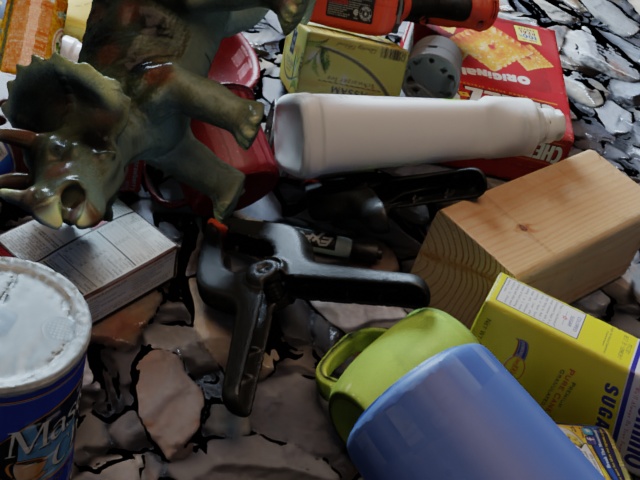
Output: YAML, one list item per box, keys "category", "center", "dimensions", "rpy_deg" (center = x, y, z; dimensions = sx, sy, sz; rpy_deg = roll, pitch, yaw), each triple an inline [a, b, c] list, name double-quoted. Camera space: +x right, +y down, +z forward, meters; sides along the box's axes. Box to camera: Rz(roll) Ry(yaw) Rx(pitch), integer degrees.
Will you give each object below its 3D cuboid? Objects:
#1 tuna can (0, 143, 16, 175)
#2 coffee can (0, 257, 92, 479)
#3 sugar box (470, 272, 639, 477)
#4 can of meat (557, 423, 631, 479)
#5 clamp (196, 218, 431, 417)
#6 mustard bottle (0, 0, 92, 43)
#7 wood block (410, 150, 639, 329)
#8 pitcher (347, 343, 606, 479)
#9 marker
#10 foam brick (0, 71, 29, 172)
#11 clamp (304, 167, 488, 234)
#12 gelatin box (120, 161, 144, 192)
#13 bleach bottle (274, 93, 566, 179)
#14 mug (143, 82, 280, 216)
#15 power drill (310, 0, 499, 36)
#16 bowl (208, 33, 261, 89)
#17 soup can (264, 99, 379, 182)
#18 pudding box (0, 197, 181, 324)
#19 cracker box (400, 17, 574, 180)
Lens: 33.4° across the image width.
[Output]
- category: "tuna can"
  center: [-0.281, -0.062, 0.824]
  dimensions: [0.086, 0.086, 0.033]
  rpy_deg: [22, 41, 6]
- category: "coffee can"
  center: [-0.193, 0.095, 0.628]
  dimensions: [0.102, 0.140, 0.103]
  rpy_deg: [10, 40, -9]
- category: "sugar box"
  center: [0.193, 0.105, 0.792]
  dimensions: [0.176, 0.093, 0.048]
  rpy_deg: [27, 41, 13]
- category: "can of meat"
  center: [0.164, 0.172, 0.732]
  dimensions: [0.083, 0.057, 0.102]
  rpy_deg: [6, 41, -16]
- category: "clamp"
  center: [-0.042, 0.041, 0.796]
  dimensions: [0.164, 0.036, 0.210]
  rpy_deg: [-34, 38, -21]
- category: "mustard bottle"
  center: [-0.291, -0.223, 1.031]
  dimensions: [0.191, 0.058, 0.096]
  rpy_deg: [-3, 52, -21]
- category: "wood block"
  center: [0.185, 0.004, 0.910]
  dimensions: [0.205, 0.090, 0.091]
  rpy_deg: [-21, 53, -37]
- category: "pitcher"
  center: [0.116, 0.188, 0.611]
  dimensions: [0.148, 0.145, 0.243]
  rpy_deg: [-18, 61, -41]
- category: "marker"
  center: [-0.006, 0.001, 0.901]
  dimensions: [0.121, 0.020, 0.020]
  rpy_deg: [11, 40, -7]
- category: "foam brick"
  center: [-0.254, -0.091, 0.869]
  dimensions: [0.053, 0.051, 0.078]
  rpy_deg: [16, 43, -1]
- category: "clamp"
  center: [0.037, -0.032, 0.873]
  dimensions: [0.172, 0.039, 0.120]
  rpy_deg: [-2, 11, 45]
- category: "gelatin box"
  center: [-0.181, -0.082, 0.879]
  dimensions: [0.073, 0.089, 0.030]
  rpy_deg: [0, 40, -20]
- category: "bleach bottle"
  center: [0.093, -0.092, 0.898]
  dimensions: [0.250, 0.068, 0.103]
  rpy_deg: [-4, 10, -16]
- category: "mug"
  center: [-0.095, -0.068, 0.896]
  dimensions: [0.117, 0.093, 0.081]
  rpy_deg: [-26, 73, 9]
- category: "power drill"
  center: [0.060, -0.239, 1.046]
  dimensions: [0.185, 0.057, 0.187]
  rpy_deg: [16, 21, 31]
- category: "bowl"
  center: [-0.139, -0.171, 1.010]
  dimensions: [0.162, 0.055, 0.162]
  rpy_deg: [21, 38, -17]
- category: "soup can"
  center: [0.001, -0.084, 0.965]
  dimensions: [0.102, 0.069, 0.068]
  rpy_deg: [11, 40, -9]
- category: "pudding box"
  center: [-0.177, 0.014, 0.810]
  dimensions: [0.090, 0.039, 0.113]
  rpy_deg: [37, 45, 22]
- category: "cracker box"
  center: [0.167, -0.158, 1.107]
  dimensions: [0.164, 0.072, 0.213]
  rpy_deg: [12, 40, -4]
